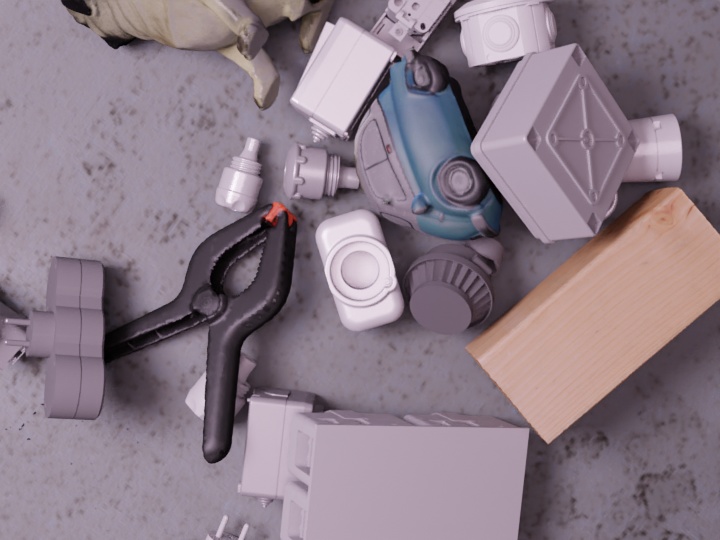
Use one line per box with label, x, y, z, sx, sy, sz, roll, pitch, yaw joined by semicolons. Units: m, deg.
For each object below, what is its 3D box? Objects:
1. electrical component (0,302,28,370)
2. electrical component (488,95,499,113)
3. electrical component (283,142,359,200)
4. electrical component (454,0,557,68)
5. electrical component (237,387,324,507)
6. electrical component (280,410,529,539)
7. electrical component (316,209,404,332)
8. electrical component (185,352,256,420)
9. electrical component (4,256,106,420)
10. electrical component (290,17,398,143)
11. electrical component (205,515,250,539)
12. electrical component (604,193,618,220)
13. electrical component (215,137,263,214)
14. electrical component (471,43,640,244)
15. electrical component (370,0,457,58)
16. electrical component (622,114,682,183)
electrical component;-0.305;0.045;0.880;0.042;0.081;0.064;-47;119;3
electrical component;0.135;-0.118;0.887;0.055;0.048;0.066;16;92;-8
electrical component;-0.031;-0.079;0.889;0.062;0.048;0.048;6;92;-7
electrical component;0.119;-0.194;0.867;0.080;0.080;0.051;-11;97;0
electrical component;-0.065;0.150;0.889;0.061;0.061;0.096;6;92;0
electrical component;0.035;0.171;0.860;0.186;0.060;0.105;5;93;-24
electrical component;0.000;0.000;0.884;0.054;0.059;0.095;-17;92;1
electrical component;-0.112;0.097;0.896;0.043;0.043;0.062;38;91;-1
electrical component;-0.245;0.052;0.855;0.074;0.052;0.138;6;57;-24
electrical component;-0.020;-0.150;0.877;0.061;0.061;0.096;32;92;-1
electrical component;-0.118;0.245;0.901;0.077;0.044;0.079;23;92;-1
electrical component;0.190;-0.059;0.880;0.048;0.062;0.048;0;92;0
electrical component;-0.097;-0.079;0.894;0.035;0.035;0.061;17;90;-1
electrical component;0.151;-0.095;0.816;0.108;0.056;0.108;48;57;-29
electrical component;0.048;-0.214;0.873;0.042;0.064;0.081;36;91;-2
electrical component;0.235;-0.098;0.883;0.047;0.055;0.055;-5;92;4
